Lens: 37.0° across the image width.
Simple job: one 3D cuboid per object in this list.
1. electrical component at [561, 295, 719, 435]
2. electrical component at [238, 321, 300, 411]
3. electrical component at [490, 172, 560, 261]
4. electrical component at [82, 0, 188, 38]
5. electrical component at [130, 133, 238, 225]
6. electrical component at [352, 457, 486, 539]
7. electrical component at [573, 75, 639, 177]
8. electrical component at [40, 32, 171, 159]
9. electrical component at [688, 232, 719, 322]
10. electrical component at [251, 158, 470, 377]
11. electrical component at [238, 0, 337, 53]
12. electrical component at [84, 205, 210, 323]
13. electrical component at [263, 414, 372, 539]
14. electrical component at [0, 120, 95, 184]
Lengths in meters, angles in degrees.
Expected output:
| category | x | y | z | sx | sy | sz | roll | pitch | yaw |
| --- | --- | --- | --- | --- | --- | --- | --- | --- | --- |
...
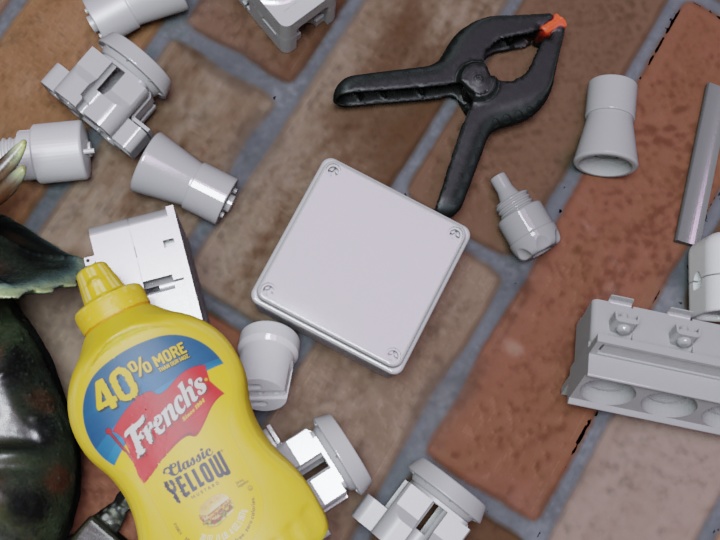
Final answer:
| category | x | y | z | sx | sy | sz | roll | pitch | yaw |
| --- | --- | --- | --- | --- | --- | --- | --- | --- | --- |
| electrical component | 0.204 | 0.063 | 0.709 | 0.121 | 0.078 | 0.063 | 12 | 58 | -1 |
| electrical component | -0.061 | 0.062 | 0.697 | 0.040 | 0.040 | 0.046 | 8 | 47 | -2 |
| electrical component | 0.109 | -0.038 | 0.738 | 0.035 | 0.035 | 0.061 | -28 | 80 | -8 |
| electrical component | -0.158 | -0.185 | 0.746 | 0.065 | 0.044 | 0.044 | -30 | 83 | -4 |
| electrical component | -0.116 | -0.059 | 0.725 | 0.065 | 0.044 | 0.044 | 27 | 79 | -3 |
| electrical component | 0.043 | 0.158 | 0.686 | 0.078 | 0.058 | 0.057 | 38 | 82 | 4 |
| electrical component | 0.174 | -0.103 | 0.752 | 0.044 | 0.044 | 0.065 | 9 | 74 | -2 |
| electrical component | -0.165 | -0.121 | 0.725 | 0.078 | 0.058 | 0.057 | 38 | 82 | 4 |
| electrical component | 0.275 | 0.004 | 0.729 | 0.095 | 0.053 | 0.059 | 4 | 79 | -5 |
| electrical component | 0.000 | 0.000 | 0.713 | 0.109 | 0.056 | 0.108 | 27 | 79 | 2 |
| electrical component | -0.061 | -0.207 | 0.748 | 0.050 | 0.055 | 0.089 | -39 | 84 | -10 |
| electrical component | -0.117 | 0.067 | 0.667 | 0.060 | 0.105 | 0.186 | -15 | 81 | -6 |
| electrical component | -0.030 | 0.128 | 0.686 | 0.057 | 0.058 | 0.078 | -32 | 77 | -8 |
| electrical component | -0.216 | -0.078 | 0.721 | 0.078 | 0.040 | 0.040 | -6 | 80 | -5 |
